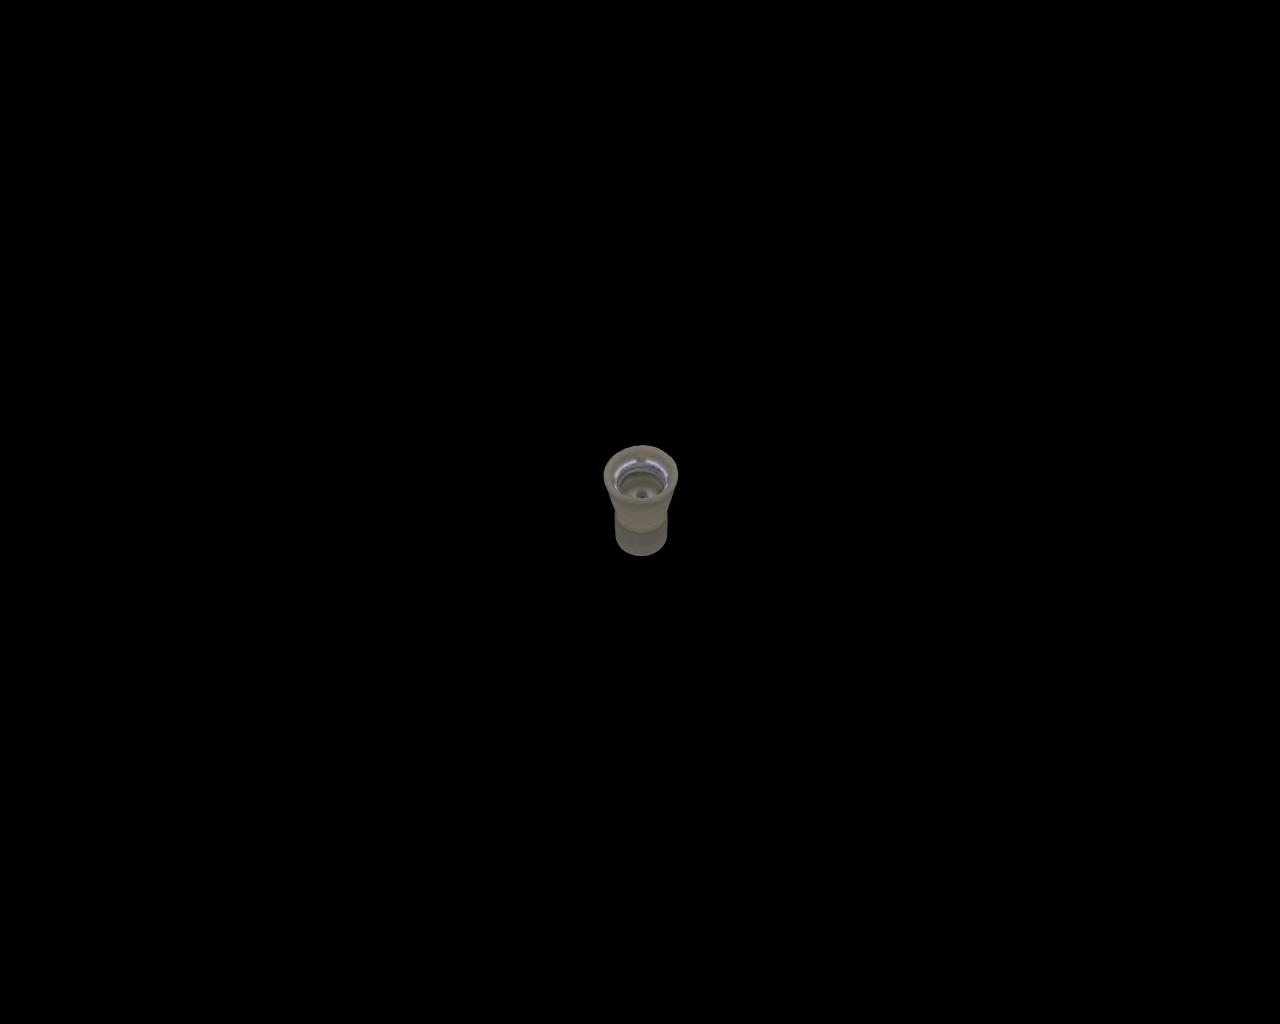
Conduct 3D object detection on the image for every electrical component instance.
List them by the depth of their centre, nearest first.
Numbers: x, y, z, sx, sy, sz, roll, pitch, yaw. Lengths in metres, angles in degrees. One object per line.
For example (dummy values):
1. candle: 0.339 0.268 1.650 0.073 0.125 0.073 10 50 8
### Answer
1. electrical component: 0.001 -0.003 0.650 0.044 0.044 0.065 0 -40 0
